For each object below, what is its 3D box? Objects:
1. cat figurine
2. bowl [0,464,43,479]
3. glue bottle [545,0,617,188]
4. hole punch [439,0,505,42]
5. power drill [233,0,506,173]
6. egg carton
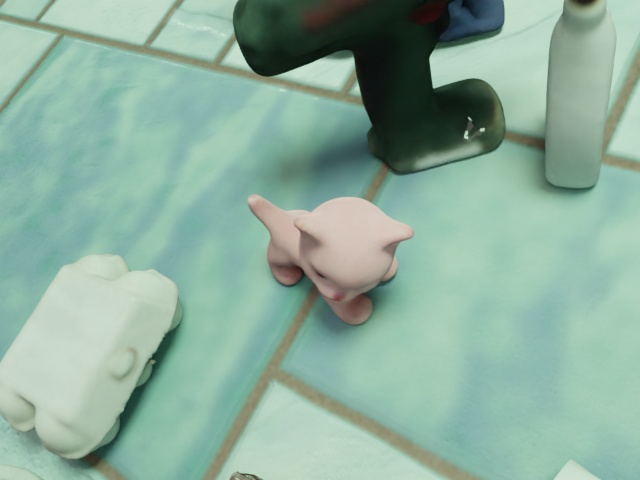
[{"bbox_3d":[0.004,0.001,0.391,0.127,0.118,0.067,26,75,30],"label":"cat figurine"},{"bbox_3d":[-0.206,0.237,0.370,0.167,0.075,0.167,-9,60,17],"label":"bowl"},{"bbox_3d":[0.161,-0.107,0.355,0.037,0.173,0.078,5,65,24],"label":"glue bottle"},{"bbox_3d":[0.103,-0.232,0.495,0.101,0.091,0.108,-9,60,17],"label":"hole punch"},{"bbox_3d":[0.070,-0.140,0.388,0.229,0.209,0.075,-15,59,14],"label":"power drill"},{"bbox_3d":[-0.176,0.085,0.444,0.107,0.070,0.150,16,70,28],"label":"egg carton"}]
